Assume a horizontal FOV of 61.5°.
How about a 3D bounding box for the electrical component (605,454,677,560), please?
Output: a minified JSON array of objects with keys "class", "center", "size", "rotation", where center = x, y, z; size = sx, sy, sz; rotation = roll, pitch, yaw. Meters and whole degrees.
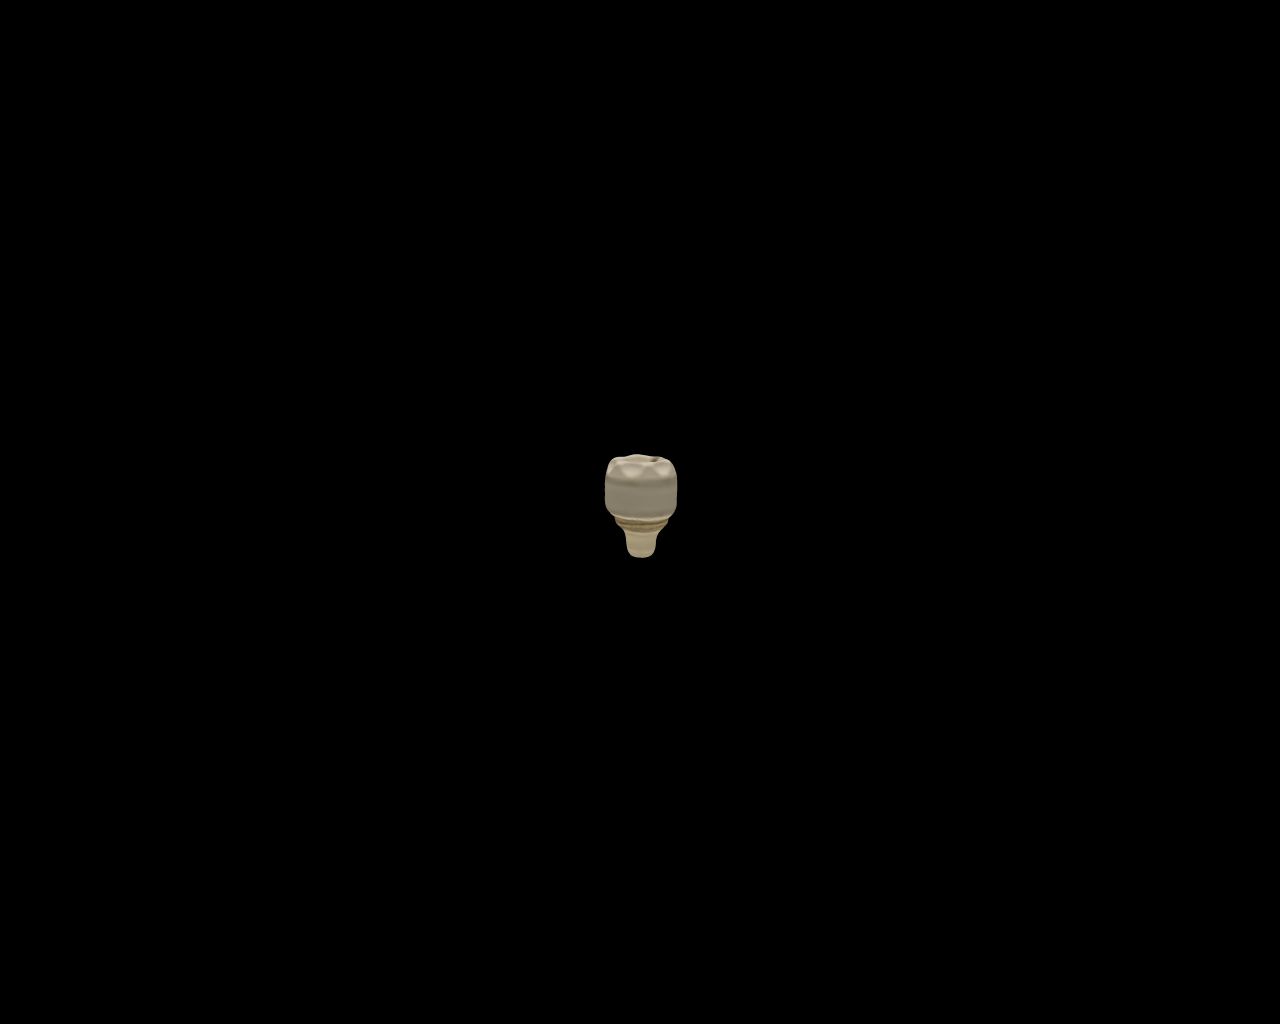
[{"class":"electrical component","center":[0.001,-0.003,0.650],"size":[0.043,0.062,0.043],"rotation":[0,11,0]}]
